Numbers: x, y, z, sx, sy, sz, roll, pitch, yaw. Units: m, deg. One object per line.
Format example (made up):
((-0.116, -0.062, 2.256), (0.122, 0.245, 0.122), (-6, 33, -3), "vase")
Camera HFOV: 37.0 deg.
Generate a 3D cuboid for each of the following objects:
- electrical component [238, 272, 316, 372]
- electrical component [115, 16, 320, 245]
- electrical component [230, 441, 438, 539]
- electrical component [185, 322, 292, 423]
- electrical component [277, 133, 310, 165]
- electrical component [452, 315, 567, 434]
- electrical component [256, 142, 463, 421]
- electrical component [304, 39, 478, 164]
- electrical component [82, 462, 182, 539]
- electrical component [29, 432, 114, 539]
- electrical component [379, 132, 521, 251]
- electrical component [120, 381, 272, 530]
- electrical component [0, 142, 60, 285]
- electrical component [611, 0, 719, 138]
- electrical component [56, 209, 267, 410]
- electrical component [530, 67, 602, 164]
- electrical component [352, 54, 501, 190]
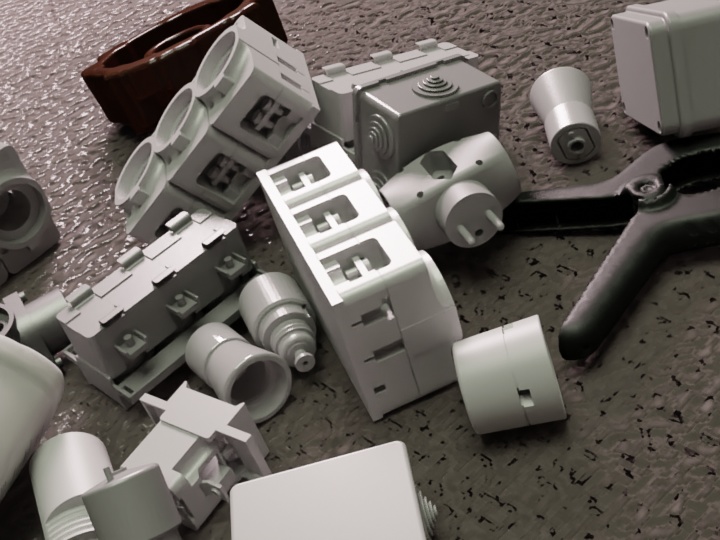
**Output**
((-0.046, 0.034, 0.647), (0.040, 0.040, 0.078), (-25, 38, -9), "electrical component")
((-0.103, -0.090, 0.744), (0.150, 0.062, 0.089), (-48, 31, 22), "electrical component")
((-0.010, 0.136, 0.498), (0.100, 0.048, 0.099), (-16, 37, 3), "electrical component")
((-0.075, 0.057, 0.631), (0.044, 0.044, 0.065), (-34, 35, -20), "electrical component")
((-0.058, -0.096, 0.813), (0.064, 0.042, 0.081), (4, 42, 31), "electrical component")
((0.077, 0.056, 0.559), (0.047, 0.055, 0.055), (-16, 37, 9), "electrical component")
((0.000, 0.000, 0.629), (0.062, 0.089, 0.150), (-24, 38, -7), "electrical component")
((0.027, -0.119, 0.765), (0.121, 0.063, 0.079), (-20, 35, -27), "electrical component")
((-0.106, 0.131, 0.528), (0.040, 0.078, 0.040), (-23, -3, -1), "electrical component")
((-0.147, 0.128, 0.569), (0.043, 0.043, 0.081), (-26, 38, -10), "electrical component")
((0.061, -0.039, 0.648), (0.077, 0.043, 0.079), (-29, 36, -3), "electrical component")
((-0.091, 0.101, 0.580), (0.081, 0.042, 0.063), (14, 49, 36), "electrical component")
((-0.303, -0.019, 0.777), (0.062, 0.089, 0.150), (20, 52, 39), "electrical component")
((0.207, -0.134, 0.698), (0.057, 0.078, 0.113), (-11, 16, 3), "electrical component")
((-0.123, 0.020, 0.677), (0.079, 0.063, 0.121), (24, 54, 41), "electrical component")
((0.144, -0.104, 0.742), (0.044, 0.044, 0.065), (-12, 43, 8), "electrical component")
((0.045, -0.084, 0.707), (0.100, 0.099, 0.048), (-22, 40, -26), "electrical component")
